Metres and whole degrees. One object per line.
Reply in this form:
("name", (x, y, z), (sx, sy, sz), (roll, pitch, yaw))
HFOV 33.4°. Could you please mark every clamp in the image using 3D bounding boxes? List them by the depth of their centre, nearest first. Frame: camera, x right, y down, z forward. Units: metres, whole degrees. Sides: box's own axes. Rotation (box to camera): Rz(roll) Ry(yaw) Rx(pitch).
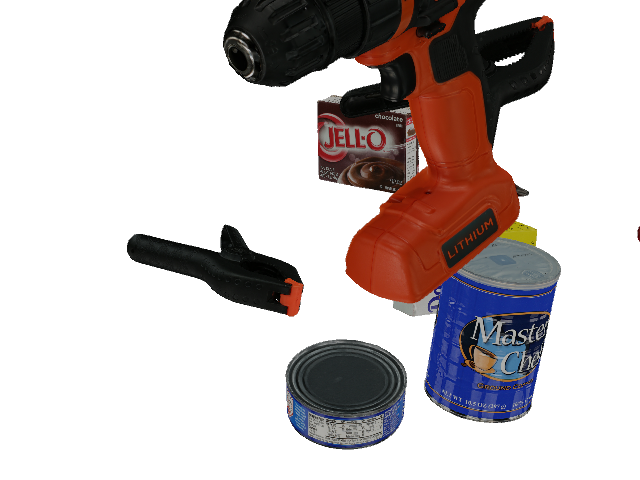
("clamp", (-0.072, 0.022, 0.934), (0.172, 0.039, 0.120), (23, 27, 32))
("clamp", (0.144, -0.135, 0.946), (0.209, 0.036, 0.165), (-32, 45, -20))

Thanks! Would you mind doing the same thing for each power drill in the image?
("power drill", (0.039, -0.064, 0.518), (0.184, 0.187, 0.057), (-35, 43, -31))

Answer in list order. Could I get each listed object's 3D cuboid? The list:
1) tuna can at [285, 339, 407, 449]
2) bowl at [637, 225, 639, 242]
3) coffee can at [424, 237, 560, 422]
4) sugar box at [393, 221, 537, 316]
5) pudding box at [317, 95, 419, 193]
("tuna can", (0.018, 0.109, 0.759), (0.086, 0.034, 0.086), (0, 31, 0))
("bowl", (0.421, 0.022, 1.146), (0.162, 0.055, 0.162), (-1, 25, 0))
("coffee can", (0.155, 0.080, 0.975), (0.103, 0.140, 0.103), (6, 23, -3))
("sugar box", (0.170, 0.032, 1.248), (0.175, 0.093, 0.048), (-7, 16, -31))
("pudding box", (0.051, -0.104, 1.150), (0.114, 0.090, 0.039), (12, 26, 29))
